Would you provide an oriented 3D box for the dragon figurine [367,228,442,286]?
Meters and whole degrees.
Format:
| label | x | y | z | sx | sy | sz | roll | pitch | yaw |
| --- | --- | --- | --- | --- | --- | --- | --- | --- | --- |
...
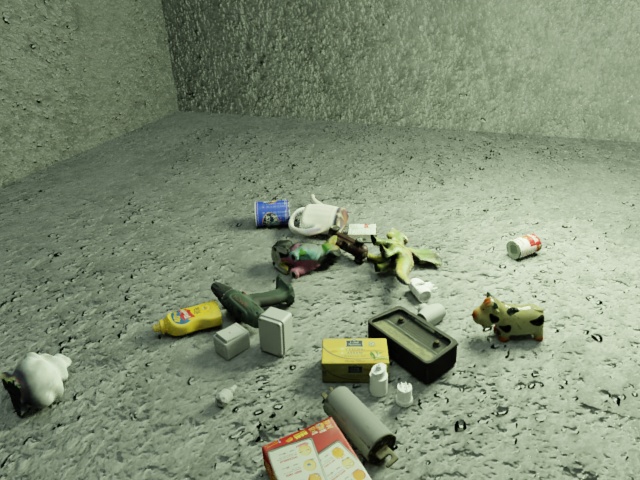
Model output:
| label | x | y | z | sx | sy | sz | roll | pitch | yaw |
| --- | --- | --- | --- | --- | --- | --- | --- | --- | --- |
| dragon figurine | 0.301 | 0.056 | 1.737 | 0.243 | 0.120 | 0.417 | -2 | 25 | -18 |

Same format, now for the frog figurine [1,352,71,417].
| label | x | y | z | sx | sy | sz | roll | pitch | yaw |
| --- | --- | --- | --- | --- | --- | --- | --- | --- | --- |
| frog figurine | -0.681 | 0.337 | 1.278 | 0.138 | 0.120 | 0.161 | 46 | 35 | 12 |

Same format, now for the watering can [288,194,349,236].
| label | x | y | z | sx | sy | sz | roll | pitch | yaw |
| --- | --- | --- | --- | --- | --- | --- | --- | --- | --- |
| watering can | 0.006 | -0.103 | 2.048 | 0.224 | 0.102 | 0.355 | 6 | 30 | 14 |
